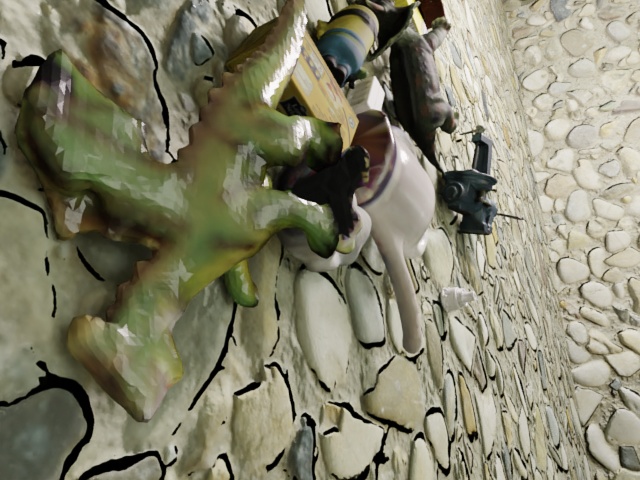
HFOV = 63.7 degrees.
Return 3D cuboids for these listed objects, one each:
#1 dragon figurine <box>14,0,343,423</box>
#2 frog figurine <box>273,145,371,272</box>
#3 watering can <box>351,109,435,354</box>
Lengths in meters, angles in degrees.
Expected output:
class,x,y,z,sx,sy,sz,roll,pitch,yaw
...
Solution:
class,x,y,z,sx,sy,sz,roll,pitch,yaw
dragon figurine,-0.104,-0.075,0.416,0.121,0.416,0.241,-15,-22,40
frog figurine,0.002,-0.030,0.601,0.123,0.139,0.157,-9,-12,-5
watering can,0.099,-0.035,0.732,0.103,0.355,0.221,-16,-36,32
